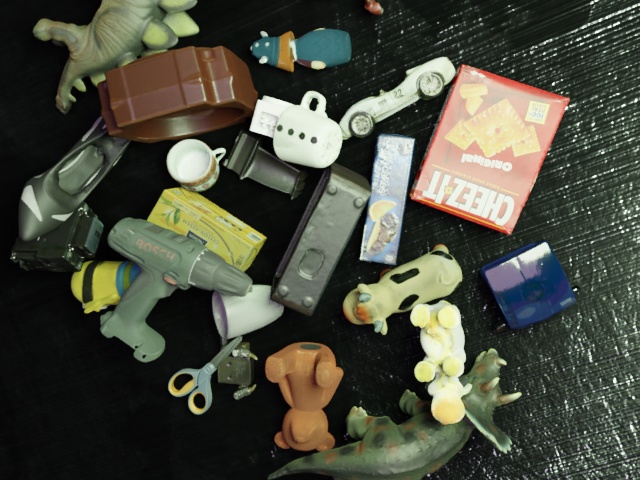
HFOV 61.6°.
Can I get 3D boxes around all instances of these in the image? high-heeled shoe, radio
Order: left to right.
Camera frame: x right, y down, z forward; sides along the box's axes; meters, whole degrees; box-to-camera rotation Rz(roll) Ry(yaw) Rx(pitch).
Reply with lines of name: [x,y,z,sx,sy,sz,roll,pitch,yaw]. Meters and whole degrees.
high-heeled shoe: [-0.374,-0.104,0.854,0.145,0.249,0.086,-10,141,28]
radio: [-0.002,-0.003,0.840,0.073,0.131,0.229,23,102,-6]

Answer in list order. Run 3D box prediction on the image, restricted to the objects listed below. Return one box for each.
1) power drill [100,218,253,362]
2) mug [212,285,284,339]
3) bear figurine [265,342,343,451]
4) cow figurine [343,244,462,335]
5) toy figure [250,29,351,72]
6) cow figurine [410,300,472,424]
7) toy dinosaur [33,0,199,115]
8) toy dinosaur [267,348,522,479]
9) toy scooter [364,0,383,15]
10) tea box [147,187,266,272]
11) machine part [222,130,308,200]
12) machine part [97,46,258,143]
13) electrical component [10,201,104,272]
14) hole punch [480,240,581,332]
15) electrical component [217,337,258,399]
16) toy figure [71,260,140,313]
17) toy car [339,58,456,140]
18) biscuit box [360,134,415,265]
power drill: [-0.240,0.086,0.829,0.232,0.086,0.207,32,114,4]
mug: [-0.119,0.121,0.901,0.107,0.109,0.081,-10,59,-24]
bear figurine: [-0.029,0.275,0.896,0.120,0.132,0.195,7,94,8]
cow figurine: [0.128,0.081,0.842,0.195,0.127,0.085,-24,92,8]
toy figure: [-0.030,-0.294,0.839,0.155,0.064,0.057,0,136,12]
cow figurine: [0.179,0.173,0.778,0.068,0.098,0.167,-6,85,22]
toy dinosaur: [-0.290,-0.374,0.843,0.198,0.105,0.471,38,111,-7]
toy dinosaur: [0.129,0.309,0.817,0.405,0.192,0.131,-22,84,-18]
toy scooter: [0.042,-0.405,0.805,0.184,0.075,0.135,-2,100,4]
tea box: [-0.183,-0.015,0.884,0.170,0.098,0.068,32,101,3]
machine part: [-0.086,-0.121,0.885,0.139,0.039,0.084,31,97,3]
machine part: [-0.206,-0.212,0.802,0.201,0.201,0.087,-13,95,9]
electrical component: [-0.440,-0.007,0.915,0.134,0.058,0.115,-1,62,8]
hole punch: [0.314,0.068,0.816,0.142,0.092,0.116,-28,75,8]
electrical component: [-0.144,0.225,0.943,0.078,0.045,0.102,7,100,5]
toy figure: [-0.339,0.071,0.929,0.180,0.082,0.089,-10,86,14]
toy car: [0.111,-0.213,0.824,0.202,0.073,0.056,-28,98,11]
biscuit box: [0.106,-0.066,0.854,0.059,0.063,0.202,8,100,5]
